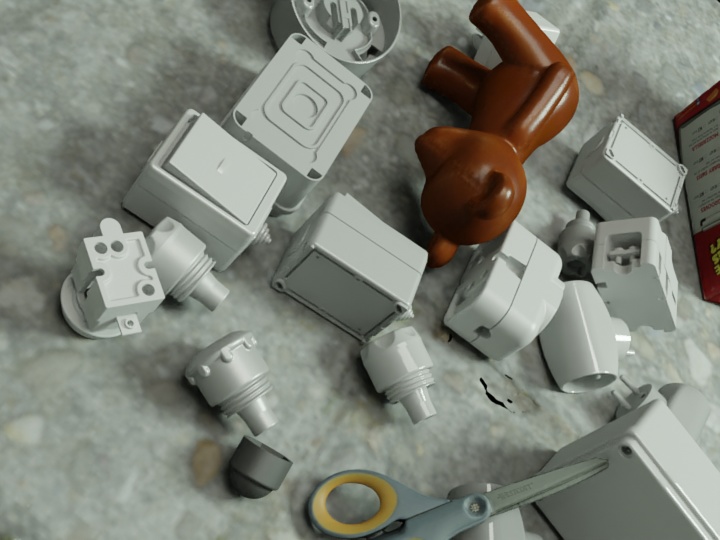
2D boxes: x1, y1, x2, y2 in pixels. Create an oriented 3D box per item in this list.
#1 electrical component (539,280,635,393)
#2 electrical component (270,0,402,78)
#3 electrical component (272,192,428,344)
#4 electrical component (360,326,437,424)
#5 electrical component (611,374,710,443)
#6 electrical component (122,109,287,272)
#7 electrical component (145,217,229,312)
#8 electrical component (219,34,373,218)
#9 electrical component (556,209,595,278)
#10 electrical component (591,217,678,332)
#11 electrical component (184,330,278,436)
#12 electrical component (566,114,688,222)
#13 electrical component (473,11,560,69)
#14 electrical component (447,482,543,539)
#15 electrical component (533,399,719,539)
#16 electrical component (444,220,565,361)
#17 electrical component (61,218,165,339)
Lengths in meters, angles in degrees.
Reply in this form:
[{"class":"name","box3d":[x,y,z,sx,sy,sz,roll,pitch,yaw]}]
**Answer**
[{"class":"electrical component","box3d":[0.183,0.053,0.838,0.079,0.043,0.077,7,60,-31]},{"class":"electrical component","box3d":[-0.019,-0.198,0.839,0.099,0.064,0.099,16,56,-25]},{"class":"electrical component","box3d":[0.000,0.000,0.736,0.096,0.062,0.061,33,50,-13]},{"class":"electrical component","box3d":[0.030,0.073,0.726,0.043,0.043,0.062,-17,75,-39]},{"class":"electrical component","box3d":[0.225,0.115,0.830,0.079,0.043,0.077,45,49,-3]},{"class":"electrical component","box3d":[-0.094,-0.050,0.704,0.096,0.061,0.061,35,50,-12]},{"class":"electrical component","box3d":[-0.111,0.000,0.675,0.062,0.043,0.043,40,49,-9]},{"class":"electrical component","box3d":[-0.051,-0.102,0.766,0.078,0.057,0.113,37,50,-10]},{"class":"electrical component","box3d":[0.182,-0.025,0.890,0.035,0.035,0.061,30,48,-15]},{"class":"electrical component","box3d":[0.222,0.003,0.864,0.089,0.050,0.055,58,36,-43]},{"class":"electrical component","box3d":[-0.074,0.071,0.657,0.048,0.048,0.062,-31,88,-41]},{"class":"electrical component","box3d":[0.235,-0.074,0.936,0.096,0.061,0.061,38,49,-9]},{"class":"electrical component","box3d":[0.124,-0.198,0.939,0.047,0.065,0.076,1,34,-33]},{"class":"electrical component","box3d":[0.094,0.186,0.700,0.079,0.044,0.077,18,55,-24]},{"class":"electrical component","box3d":[0.191,0.160,0.737,0.108,0.109,0.056,52,46,3]},{"class":"electrical component","box3d":[0.111,0.017,0.805,0.059,0.054,0.095,37,49,-10]},{"class":"electrical component","box3d":[-0.148,0.012,0.636,0.048,0.055,0.066,-10,69,-37]}]
